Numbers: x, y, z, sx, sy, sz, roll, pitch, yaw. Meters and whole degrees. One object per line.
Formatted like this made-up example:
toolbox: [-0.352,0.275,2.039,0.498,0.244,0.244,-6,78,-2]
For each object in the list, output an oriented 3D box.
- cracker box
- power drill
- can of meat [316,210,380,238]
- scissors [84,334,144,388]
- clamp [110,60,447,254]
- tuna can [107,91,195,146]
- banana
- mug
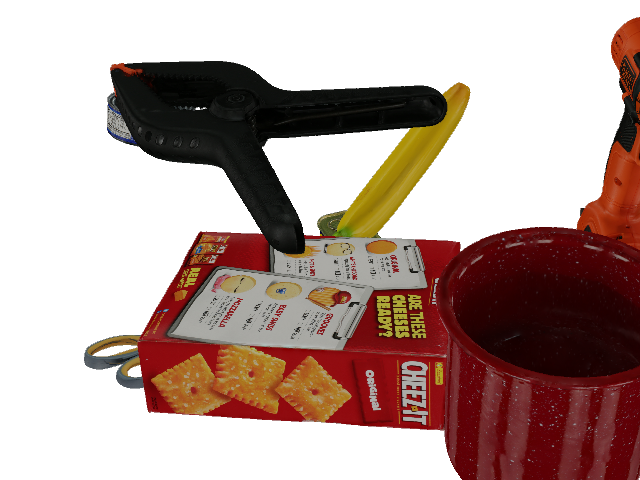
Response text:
cracker box: [-0.007,0.063,0.791,0.214,0.072,0.164,2,29,10]
power drill: [0.243,-0.048,0.786,0.057,0.188,0.184,4,36,-1]
can of meat: [0.036,0.028,1.225,0.057,0.084,0.102,-14,38,-19]
scissors: [-0.146,0.113,1.127,0.201,0.016,0.096,-10,30,-27]
clamp: [-0.039,-0.074,0.651,0.210,0.036,0.164,26,46,33]
tuna can: [-0.166,-0.120,1.045,0.086,0.034,0.086,6,25,-3]
banana: [0.074,-0.060,0.981,0.037,0.197,0.070,39,-15,-5]
mug: [0.102,0.055,0.415,0.117,0.081,0.093,8,37,14]
